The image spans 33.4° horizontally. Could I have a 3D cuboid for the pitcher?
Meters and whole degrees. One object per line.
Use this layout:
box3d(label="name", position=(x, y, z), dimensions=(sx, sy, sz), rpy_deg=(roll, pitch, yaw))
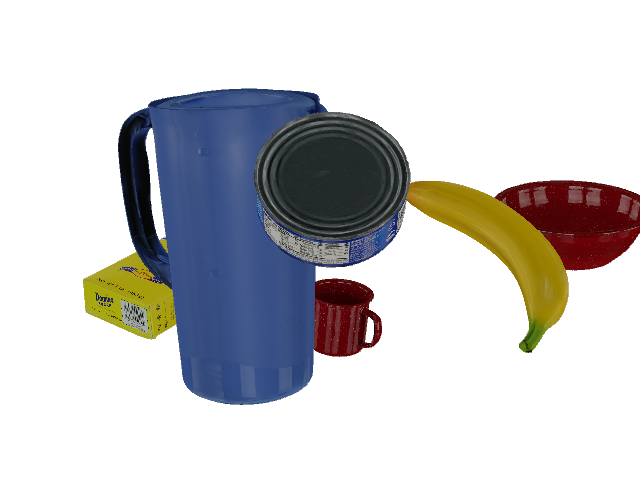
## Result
box3d(label="pitcher", position=(-0.073, 0.000, 0.856), dimensions=(0.144, 0.243, 0.149), rpy_deg=(-7, 15, -21))

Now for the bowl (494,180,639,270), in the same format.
box3d(label="bowl", position=(0.257, -0.012, 1.098), dimensions=(0.162, 0.055, 0.162), rpy_deg=(-2, 22, 1))

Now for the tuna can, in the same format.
box3d(label="tuna can", position=(0.006, -0.028, 0.596), dimensions=(0.086, 0.086, 0.034), rpy_deg=(0, -32, 0))

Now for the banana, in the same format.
box3d(label="banana", position=(0.139, 0.003, 0.842), dimensions=(0.069, 0.037, 0.198), rpy_deg=(-17, 44, -17))

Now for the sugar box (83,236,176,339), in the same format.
box3d(label="sugar box", position=(-0.147, 0.035, 1.098), dimensions=(0.093, 0.048, 0.175), rpy_deg=(19, 34, 30))

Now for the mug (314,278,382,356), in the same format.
box3d(label="mug", position=(0.034, 0.111, 1.468), dimensions=(0.117, 0.081, 0.093), rpy_deg=(17, 24, 30))
